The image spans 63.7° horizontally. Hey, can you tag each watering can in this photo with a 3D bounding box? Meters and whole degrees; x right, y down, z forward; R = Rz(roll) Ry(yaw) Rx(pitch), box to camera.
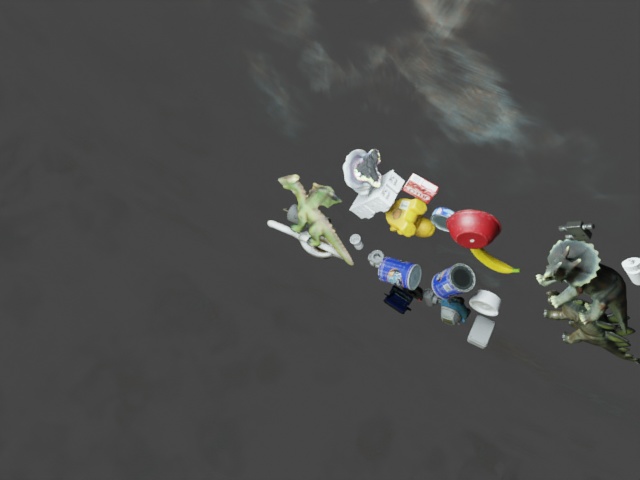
[{"bbox_3d":[-0.046,0.000,2.148,0.348,0.104,0.223,25,177,6],"label":"watering can"}]

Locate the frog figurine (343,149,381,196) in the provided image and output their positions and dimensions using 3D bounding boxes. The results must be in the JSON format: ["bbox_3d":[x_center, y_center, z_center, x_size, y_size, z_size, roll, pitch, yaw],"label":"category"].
[{"bbox_3d":[0.119,-0.202,1.576,0.137,0.123,0.158,68,163,-1],"label":"frog figurine"}]

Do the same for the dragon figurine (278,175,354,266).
[{"bbox_3d":[0.006,-0.096,1.909,0.412,0.124,0.237,38,140,10],"label":"dragon figurine"}]
